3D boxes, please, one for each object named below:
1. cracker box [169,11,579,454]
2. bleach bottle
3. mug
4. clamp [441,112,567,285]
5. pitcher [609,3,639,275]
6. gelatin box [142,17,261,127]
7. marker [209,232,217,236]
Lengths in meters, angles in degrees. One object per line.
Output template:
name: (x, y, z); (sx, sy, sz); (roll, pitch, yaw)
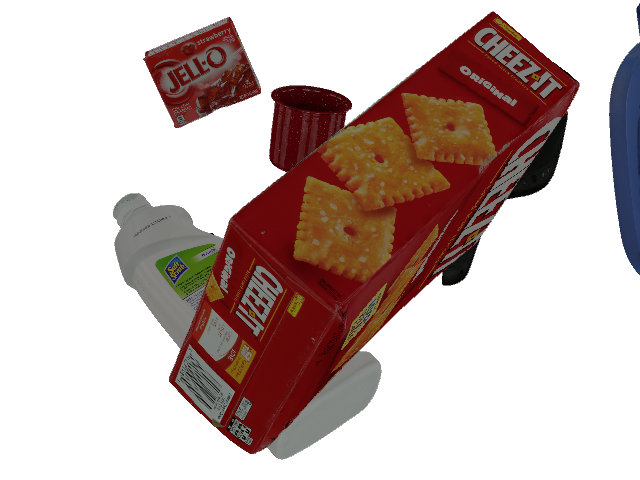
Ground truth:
cracker box: (0.028, -0.002, 0.563); (0.213, 0.072, 0.164); (-40, -14, -35)
bleach bottle: (-0.072, 0.047, 0.821); (0.102, 0.068, 0.251); (-28, 58, -30)
mug: (-0.010, -0.129, 1.238); (0.093, 0.081, 0.117); (17, 27, 17)
clamp: (0.125, -0.051, 0.853); (0.209, 0.036, 0.165); (-22, 52, -20)
pitcher: (0.244, -0.023, 0.609); (0.149, 0.243, 0.145); (-2, 22, 16)
gelatin box: (-0.109, -0.155, 0.990); (0.089, 0.073, 0.030); (-22, 23, 4)
marker: (-0.108, 0.047, 1.118); (0.020, 0.121, 0.020); (-5, 29, 3)
